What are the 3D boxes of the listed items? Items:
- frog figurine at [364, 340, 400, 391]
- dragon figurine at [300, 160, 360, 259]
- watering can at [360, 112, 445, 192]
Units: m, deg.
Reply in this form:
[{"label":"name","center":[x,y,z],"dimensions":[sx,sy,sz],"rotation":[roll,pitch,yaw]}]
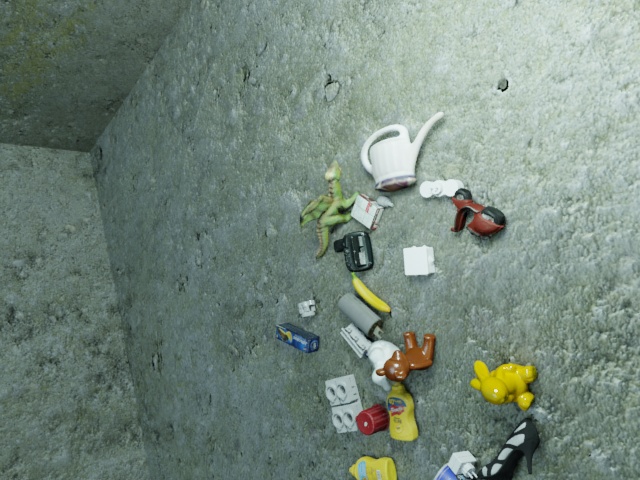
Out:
[{"label":"frog figurine","center":[0.216,0.409,1.695],"dimensions":[0.122,0.161,0.137],"rotation":[-36,98,7]},{"label":"dragon figurine","center":[0.006,-0.094,1.874],"dimensions":[0.124,0.243,0.405],"rotation":[34,111,34]},{"label":"watering can","center":[0.271,-0.281,1.704],"dimensions":[0.345,0.104,0.226],"rotation":[-14,80,44]}]
